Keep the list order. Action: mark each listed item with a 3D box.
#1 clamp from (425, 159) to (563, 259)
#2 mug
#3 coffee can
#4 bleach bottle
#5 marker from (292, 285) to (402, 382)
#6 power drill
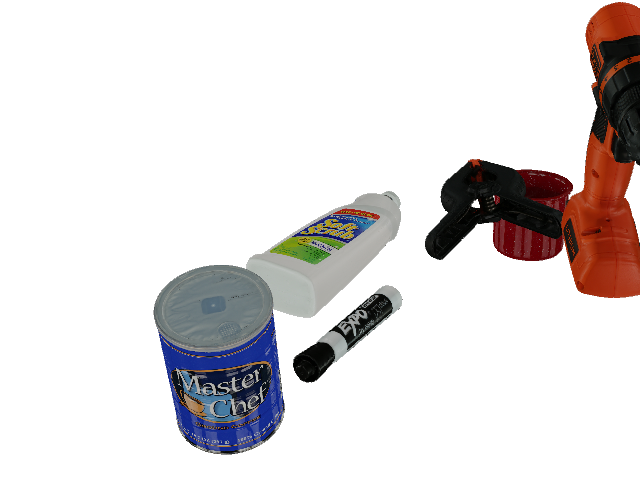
[{"bbox_3d":[0.161,-0.034,0.970,0.120,0.039,0.171,-1,28,12],"label":"clamp"},{"bbox_3d":[0.251,-0.032,1.247,0.093,0.081,0.117,21,33,39],"label":"mug"},{"bbox_3d":[-0.088,0.107,0.955,0.103,0.140,0.103,-2,40,2],"label":"coffee can"},{"bbox_3d":[0.019,0.002,1.320,0.103,0.068,0.250,17,36,28],"label":"bleach bottle"},{"bbox_3d":[0.018,0.058,0.674,0.020,0.020,0.120,0,19,31],"label":"marker"},{"bbox_3d":[0.216,-0.053,0.759,0.057,0.188,0.184,3,37,4],"label":"power drill"}]
